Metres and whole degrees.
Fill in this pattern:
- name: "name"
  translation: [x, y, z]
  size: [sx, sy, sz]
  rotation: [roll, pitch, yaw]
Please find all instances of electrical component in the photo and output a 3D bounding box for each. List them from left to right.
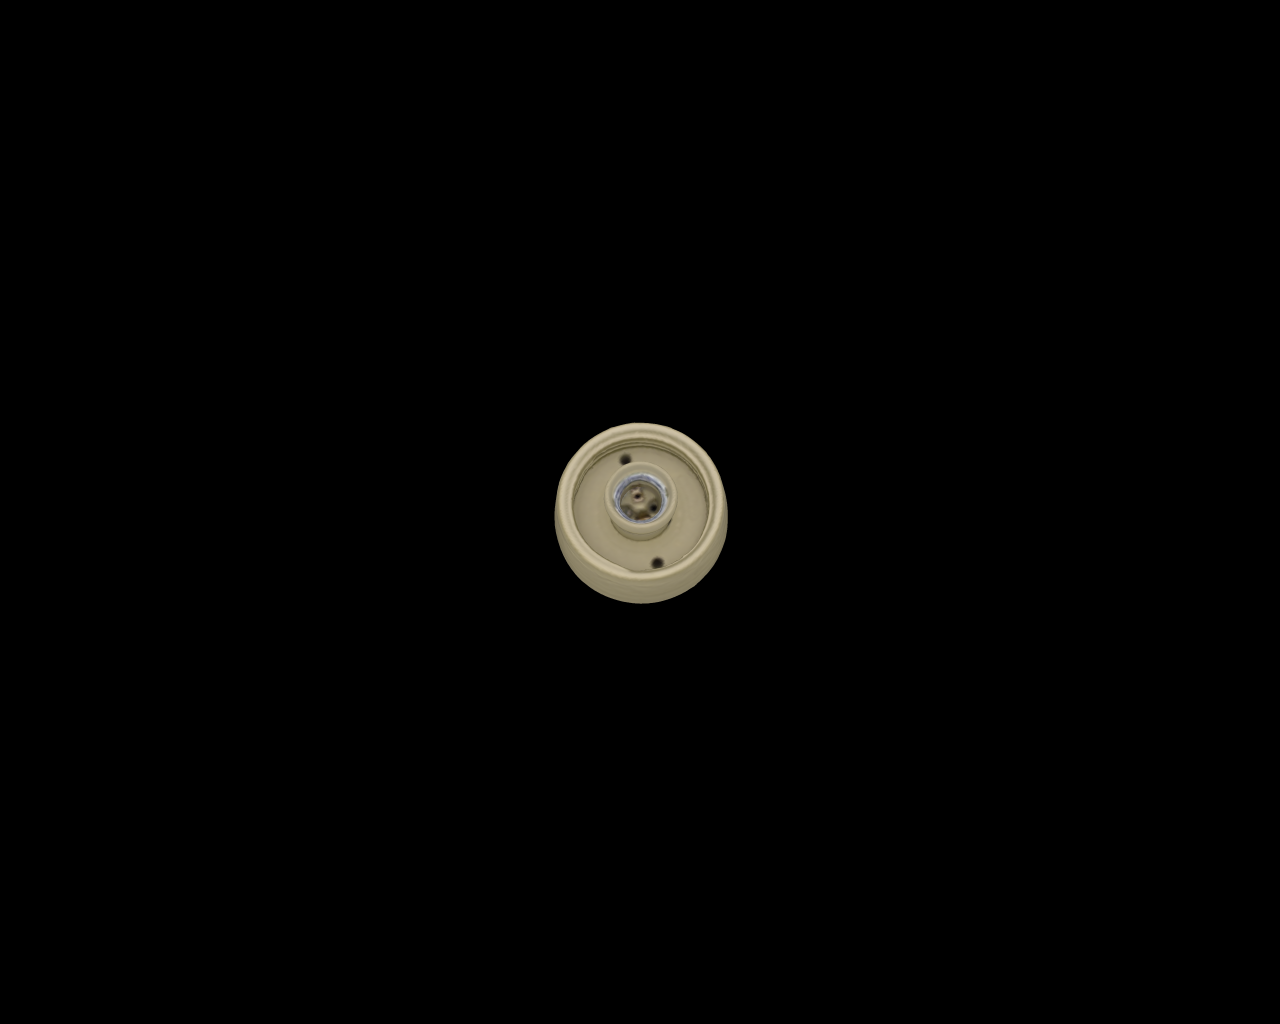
- name: "electrical component"
  translation: [0.001, -0.003, 0.650]
  size: [0.108, 0.108, 0.060]
  rotation: [0, -16, 0]
